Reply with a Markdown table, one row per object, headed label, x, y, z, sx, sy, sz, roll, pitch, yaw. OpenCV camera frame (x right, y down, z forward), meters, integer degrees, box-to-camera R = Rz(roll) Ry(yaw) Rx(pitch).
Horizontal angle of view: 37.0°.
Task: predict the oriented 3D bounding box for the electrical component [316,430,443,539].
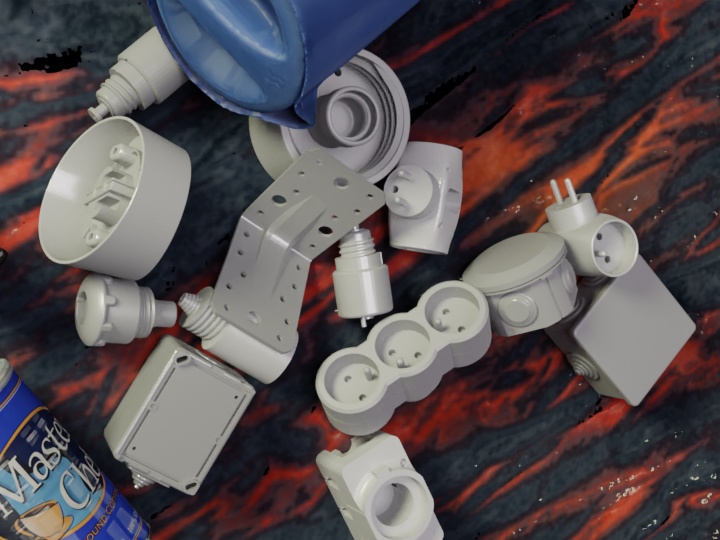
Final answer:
| label | x | y | z | sx | sy | sz | roll | pitch | yaw |
| --- | --- | --- | --- | --- | --- | --- | --- | --- | --- |
| electrical component | 0.016 | 0.165 | 0.776 | 0.050 | 0.056 | 0.089 | -30 | 104 | -21 |

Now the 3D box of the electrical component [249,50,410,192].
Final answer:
| label | x | y | z | sx | sy | sz | roll | pitch | yaw |
| --- | --- | --- | --- | --- | --- | --- | --- | --- | --- |
| electrical component | -0.016 | -0.104 | 0.748 | 0.108 | 0.060 | 0.108 | -1 | 92 | -25 |

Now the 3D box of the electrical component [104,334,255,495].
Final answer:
| label | x | y | z | sx | sy | sz | roll | pitch | yaw |
| --- | --- | --- | --- | --- | --- | --- | --- | --- | --- |
| electrical component | -0.124 | 0.098 | 0.709 | 0.062 | 0.061 | 0.096 | 32 | 86 | -23 |

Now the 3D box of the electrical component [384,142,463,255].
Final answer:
| label | x | y | z | sx | sy | sz | roll | pitch | yaw |
| --- | --- | --- | --- | --- | --- | --- | --- | --- | --- |
| electrical component | 0.041 | -0.054 | 0.773 | 0.079 | 0.043 | 0.077 | 13 | 85 | -66 |

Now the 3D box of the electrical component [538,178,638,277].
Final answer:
| label | x | y | z | sx | sy | sz | roll | pitch | yaw |
| --- | --- | --- | --- | --- | --- | --- | --- | --- | --- |
| electrical component | 0.167 | -0.033 | 0.827 | 0.043 | 0.077 | 0.079 | -27 | 102 | -22 |

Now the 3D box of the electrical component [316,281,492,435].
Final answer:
| label | x | y | z | sx | sy | sz | roll | pitch | yaw |
| --- | --- | --- | --- | --- | --- | --- | --- | --- | --- |
| electrical component | 0.035 | 0.071 | 0.783 | 0.138 | 0.052 | 0.073 | -33 | 147 | -12 |

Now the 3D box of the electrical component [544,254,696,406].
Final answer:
| label | x | y | z | sx | sy | sz | roll | pitch | yaw |
| --- | --- | --- | --- | --- | --- | --- | --- | --- | --- |
| electrical component | 0.207 | 0.046 | 0.865 | 0.099 | 0.048 | 0.099 | -48 | 110 | -16 |

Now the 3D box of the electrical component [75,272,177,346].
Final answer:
| label | x | y | z | sx | sy | sz | roll | pitch | yaw |
| --- | --- | --- | --- | --- | --- | --- | --- | --- | --- |
| electrical component | -0.151 | 0.027 | 0.700 | 0.062 | 0.048 | 0.048 | 6 | 89 | -32 |

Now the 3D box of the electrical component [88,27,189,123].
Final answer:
| label | x | y | z | sx | sy | sz | roll | pitch | yaw |
| --- | --- | --- | --- | --- | --- | --- | --- | --- | --- |
| electrical component | -0.143 | -0.124 | 0.699 | 0.078 | 0.040 | 0.040 | -44 | 109 | -17 |

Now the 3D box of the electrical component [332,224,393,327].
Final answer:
| label | x | y | z | sx | sy | sz | roll | pitch | yaw |
| --- | --- | --- | --- | --- | --- | --- | --- | --- | --- |
| electrical component | 0.000 | 0.000 | 0.771 | 0.040 | 0.040 | 0.078 | -11 | 96 | -24 |

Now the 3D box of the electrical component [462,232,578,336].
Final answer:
| label | x | y | z | sx | sy | sz | roll | pitch | yaw |
| --- | --- | --- | --- | --- | --- | --- | --- | --- | --- |
| electrical component | 0.122 | 0.009 | 0.807 | 0.080 | 0.080 | 0.051 | -33 | 111 | -20 |

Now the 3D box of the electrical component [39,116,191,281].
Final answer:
| label | x | y | z | sx | sy | sz | roll | pitch | yaw |
| --- | --- | --- | --- | --- | --- | --- | --- | --- | --- |
| electrical component | -0.151 | -0.044 | 0.670 | 0.064 | 0.099 | 0.099 | 22 | 82 | -30 |

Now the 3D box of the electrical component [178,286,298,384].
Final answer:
| label | x | y | z | sx | sy | sz | roll | pitch | yaw |
| --- | --- | --- | --- | --- | --- | --- | --- | --- | --- |
| electrical component | -0.087 | 0.039 | 0.730 | 0.081 | 0.043 | 0.043 | 33 | 78 | -22 |
